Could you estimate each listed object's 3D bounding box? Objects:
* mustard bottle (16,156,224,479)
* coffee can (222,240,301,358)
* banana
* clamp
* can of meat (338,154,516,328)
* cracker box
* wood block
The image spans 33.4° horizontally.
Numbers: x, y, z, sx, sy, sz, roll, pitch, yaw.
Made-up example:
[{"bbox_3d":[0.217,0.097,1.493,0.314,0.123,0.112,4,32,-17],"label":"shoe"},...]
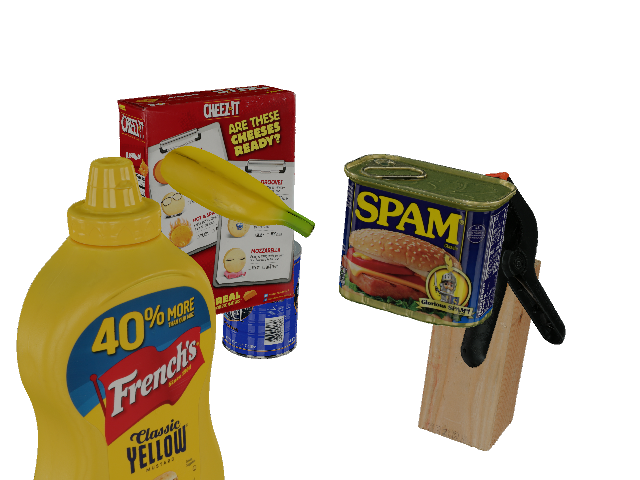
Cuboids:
[{"bbox_3d":[-0.091,0.057,0.491,0.096,0.192,0.058,-16,23,-41],"label":"mustard bottle"},{"bbox_3d":[-0.079,0.073,1.427,0.103,0.140,0.103,3,21,-1],"label":"coffee can"},{"bbox_3d":[-0.083,-0.041,0.802,0.069,0.037,0.198,43,-9,-36],"label":"banana"},{"bbox_3d":[0.158,0.029,0.948,0.120,0.171,0.039,-21,7,-40],"label":"clamp"},{"bbox_3d":[0.062,0.000,0.656,0.102,0.084,0.057,15,23,26],"label":"can of meat"},{"bbox_3d":[-0.109,-0.037,1.042,0.163,0.214,0.072,-11,20,-34],"label":"cracker box"},{"bbox_3d":[0.180,0.119,1.212,0.090,0.206,0.090,16,23,24],"label":"wood block"}]
